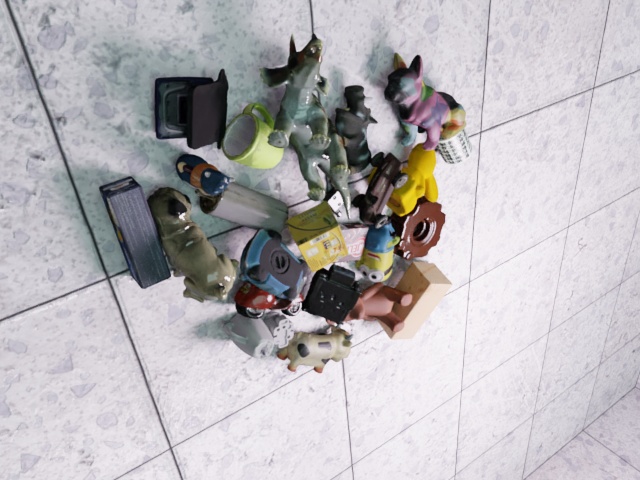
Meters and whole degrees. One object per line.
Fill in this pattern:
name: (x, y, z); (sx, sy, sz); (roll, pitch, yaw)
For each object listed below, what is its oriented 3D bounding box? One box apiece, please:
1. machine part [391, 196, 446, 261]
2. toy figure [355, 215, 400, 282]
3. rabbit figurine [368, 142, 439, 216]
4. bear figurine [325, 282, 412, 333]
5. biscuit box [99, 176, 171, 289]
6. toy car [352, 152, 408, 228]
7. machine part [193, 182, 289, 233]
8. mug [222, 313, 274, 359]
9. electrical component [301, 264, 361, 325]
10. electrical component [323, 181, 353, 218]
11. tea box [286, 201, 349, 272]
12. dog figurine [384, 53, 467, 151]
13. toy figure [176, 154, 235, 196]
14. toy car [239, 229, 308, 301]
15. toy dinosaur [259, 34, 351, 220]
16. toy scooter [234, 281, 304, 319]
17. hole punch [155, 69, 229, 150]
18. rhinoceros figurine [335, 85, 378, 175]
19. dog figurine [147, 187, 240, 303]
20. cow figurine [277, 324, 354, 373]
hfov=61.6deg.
machine part: (0.254, -0.031, 1.406); (0.179, 0.056, 0.179); (-18, 123, -31)
toy figure: (0.150, 0.023, 1.341); (0.089, 0.082, 0.180); (-11, 117, -31)
rabbit figurine: (0.226, -0.147, 1.280); (0.162, 0.122, 0.173); (43, 75, -40)
bear figurine: (0.119, 0.172, 1.369); (0.196, 0.132, 0.120); (-4, 114, -43)
biscuit box: (-0.331, -0.009, 0.969); (0.063, 0.059, 0.202); (-25, 126, -26)
toy car: (0.130, -0.109, 1.202); (0.053, 0.089, 0.202); (-25, 154, -31)
machine part: (-0.148, -0.065, 1.065); (0.243, 0.079, 0.079); (18, 102, -42)
mug: (-0.157, 0.212, 1.191); (0.109, 0.107, 0.080); (27, 95, -45)
electrical component: (0.030, 0.123, 1.266); (0.115, 0.058, 0.134); (20, 113, -11)
electrical component: (0.037, -0.096, 1.228); (0.063, 0.021, 0.093); (-46, 133, -7)
tea box: (-0.002, -0.003, 1.138); (0.098, 0.068, 0.169); (-26, 157, -3)
dog figurine: (0.232, -0.320, 1.199); (0.191, 0.109, 0.219); (-33, 127, -18)
toy figure: (-0.204, -0.112, 0.944); (0.064, 0.155, 0.057); (-19, 122, -30)
toy car: (-0.106, 0.055, 1.101); (0.161, 0.103, 0.109); (41, 57, -33)
toy dinosaur: (-0.013, -0.212, 1.056); (0.131, 0.192, 0.404); (-7, 149, 12)
toy scooter: (-0.102, 0.104, 1.198); (0.184, 0.075, 0.135); (6, 108, -41)
hole punch: (-0.222, -0.224, 0.930); (0.116, 0.092, 0.142); (-37, 136, -58)
rhinoceros figurine: (0.075, -0.232, 1.147); (0.112, 0.073, 0.190); (-25, 127, -23)
dog figurine: (-0.237, 0.009, 0.981); (0.121, 0.173, 0.190); (-43, 140, -25)
cow figurine: (0.001, 0.269, 1.364); (0.195, 0.086, 0.127); (15, 110, -41)
